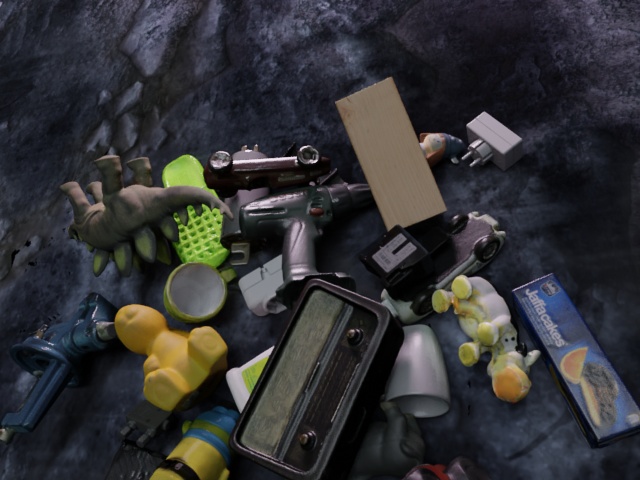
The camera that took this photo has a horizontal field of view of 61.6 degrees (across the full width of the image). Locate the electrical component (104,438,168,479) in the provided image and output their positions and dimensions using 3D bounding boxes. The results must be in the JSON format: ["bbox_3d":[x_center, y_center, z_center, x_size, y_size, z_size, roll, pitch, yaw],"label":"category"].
[{"bbox_3d":[-0.241,0.355,0.747,0.134,0.058,0.115,11,69,26],"label":"electrical component"}]

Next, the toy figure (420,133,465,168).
[{"bbox_3d":[0.157,-0.137,0.871,0.155,0.058,0.064,-17,86,9],"label":"toy figure"}]

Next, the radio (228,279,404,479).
[{"bbox_3d":[0.003,0.174,0.651,0.131,0.073,0.229,16,72,32],"label":"radio"}]

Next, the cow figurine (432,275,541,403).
[{"bbox_3d":[0.224,0.124,0.689,0.068,0.098,0.167,-49,53,38],"label":"cow figurine"}]

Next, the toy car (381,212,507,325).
[{"bbox_3d":[0.176,0.037,0.769,0.202,0.056,0.074,-40,49,-5],"label":"toy car"}]

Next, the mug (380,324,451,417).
[{"bbox_3d":[0.118,0.171,0.709,0.110,0.080,0.107,-18,45,32],"label":"mug"}]

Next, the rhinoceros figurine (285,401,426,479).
[{"bbox_3d":[0.042,0.270,0.670,0.190,0.073,0.112,-23,50,22],"label":"rhinoceros figurine"}]

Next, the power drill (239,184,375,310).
[{"bbox_3d":[-0.002,-0.002,0.806,0.232,0.086,0.207,-5,56,-9],"label":"power drill"}]

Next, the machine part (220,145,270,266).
[{"bbox_3d":[-0.125,-0.066,0.925,0.079,0.079,0.243,-9,59,16],"label":"machine part"}]

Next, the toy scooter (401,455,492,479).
[{"bbox_3d":[0.111,0.304,0.589,0.135,0.183,0.075,-54,48,12],"label":"toy scooter"}]

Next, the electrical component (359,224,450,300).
[{"bbox_3d":[0.123,0.019,0.740,0.119,0.047,0.075,-37,50,1],"label":"electrical component"}]

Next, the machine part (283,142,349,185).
[{"bbox_3d":[-0.016,-0.106,0.924,0.084,0.039,0.139,-44,68,-1],"label":"machine part"}]

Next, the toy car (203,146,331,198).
[{"bbox_3d":[-0.083,-0.103,0.853,0.202,0.089,0.053,-3,62,-5],"label":"toy car"}]

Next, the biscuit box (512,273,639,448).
[{"bbox_3d":[0.308,0.142,0.657,0.063,0.059,0.203,-24,57,6],"label":"biscuit box"}]

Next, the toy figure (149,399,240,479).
[{"bbox_3d":[-0.159,0.287,0.705,0.082,0.089,0.180,-16,27,35],"label":"toy figure"}]

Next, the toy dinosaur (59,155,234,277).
[{"bbox_3d":[-0.317,-0.041,0.913,0.472,0.105,0.198,-16,90,41],"label":"toy dinosaur"}]

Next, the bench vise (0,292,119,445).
[{"bbox_3d":[-0.413,0.204,0.846,0.224,0.128,0.241,-6,43,26],"label":"bench vise"}]

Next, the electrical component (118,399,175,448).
[{"bbox_3d":[-0.249,0.264,0.794,0.063,0.021,0.094,12,27,22],"label":"electrical component"}]

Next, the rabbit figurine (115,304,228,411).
[{"bbox_3d":[-0.221,0.157,0.790,0.173,0.162,0.122,35,79,10],"label":"rabbit figurine"}]
